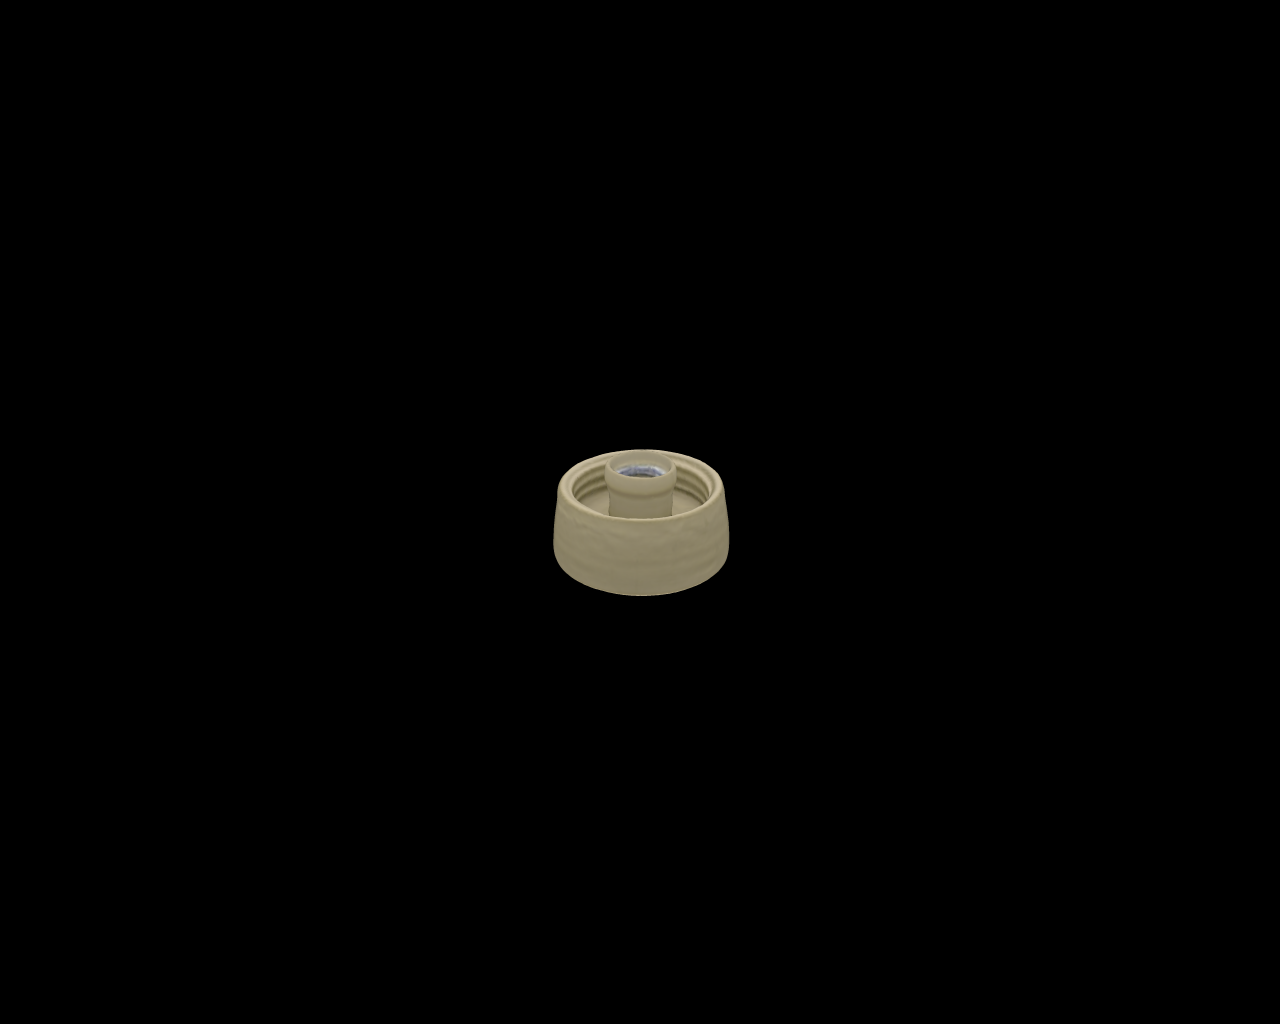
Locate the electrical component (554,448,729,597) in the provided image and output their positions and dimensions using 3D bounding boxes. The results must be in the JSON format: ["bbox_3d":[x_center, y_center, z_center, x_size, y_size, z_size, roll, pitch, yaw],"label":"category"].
[{"bbox_3d":[0.001,-0.003,0.650,0.108,0.060,0.108,0,28,0],"label":"electrical component"}]
